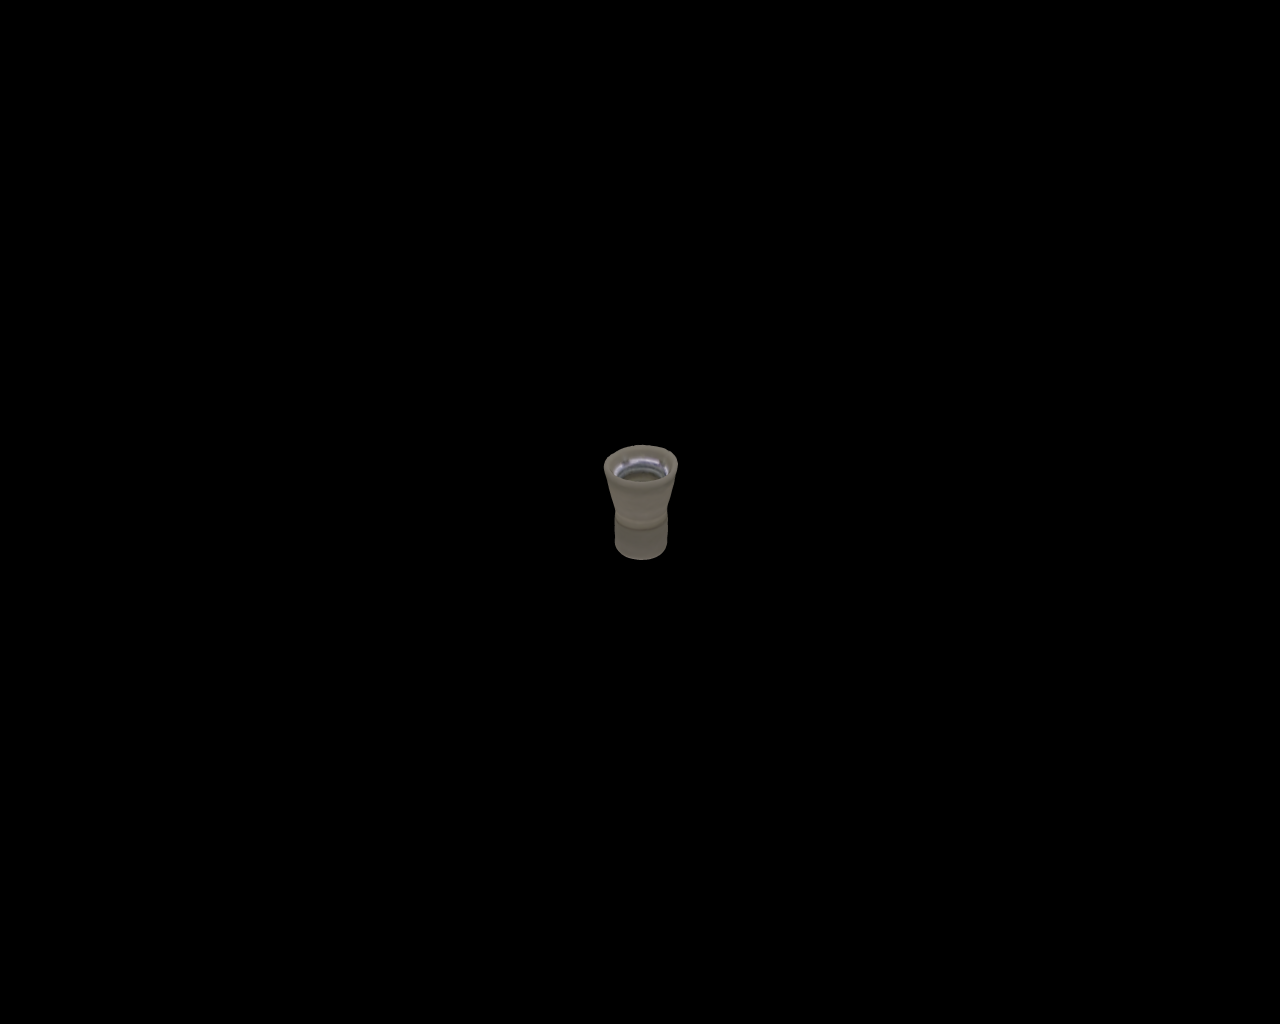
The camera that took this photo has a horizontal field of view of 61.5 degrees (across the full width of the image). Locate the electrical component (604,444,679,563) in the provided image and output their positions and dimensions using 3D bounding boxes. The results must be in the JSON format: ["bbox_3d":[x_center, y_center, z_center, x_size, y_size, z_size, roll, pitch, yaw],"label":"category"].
[{"bbox_3d":[0.001,-0.003,0.650,0.044,0.065,0.044,0,34,0],"label":"electrical component"}]
